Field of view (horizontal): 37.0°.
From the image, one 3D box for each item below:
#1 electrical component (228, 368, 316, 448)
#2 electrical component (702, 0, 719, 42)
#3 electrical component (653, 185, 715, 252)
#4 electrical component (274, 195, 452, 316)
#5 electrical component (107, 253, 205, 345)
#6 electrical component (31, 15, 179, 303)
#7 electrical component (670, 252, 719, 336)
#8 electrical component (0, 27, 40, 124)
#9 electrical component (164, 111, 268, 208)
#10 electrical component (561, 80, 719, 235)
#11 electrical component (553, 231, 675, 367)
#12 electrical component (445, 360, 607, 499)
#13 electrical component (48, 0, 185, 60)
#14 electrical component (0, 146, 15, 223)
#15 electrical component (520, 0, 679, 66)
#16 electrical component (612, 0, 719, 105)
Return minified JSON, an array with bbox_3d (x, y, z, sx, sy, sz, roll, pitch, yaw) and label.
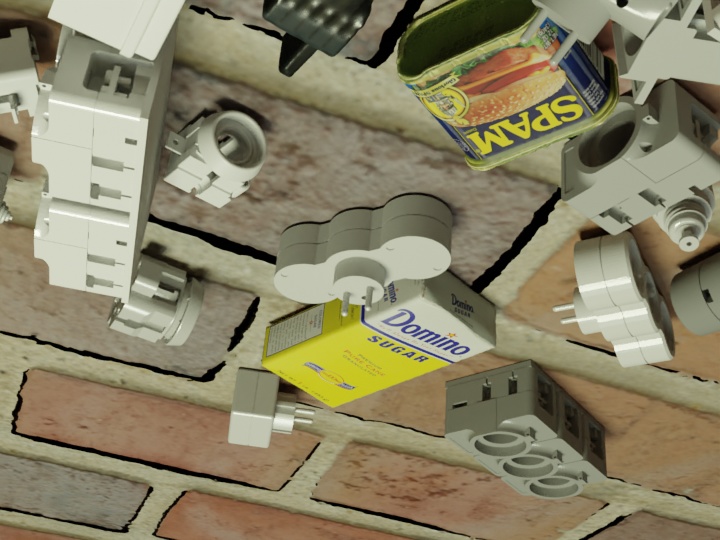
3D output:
[{"bbox_3d":[-0.080,0.131,0.998,0.077,0.047,0.065,8,145,-5],"label":"electrical component"},{"bbox_3d":[0.253,-0.128,0.525,0.186,0.105,0.060,23,142,-24],"label":"electrical component"},{"bbox_3d":[0.207,-0.041,0.688,0.040,0.078,0.040,5,131,5],"label":"electrical component"},{"bbox_3d":[0.000,0.000,0.773,0.138,0.073,0.052,-14,141,26],"label":"electrical component"},{"bbox_3d":[-0.159,0.026,0.849,0.057,0.058,0.078,23,142,-19],"label":"electrical component"},{"bbox_3d":[-0.156,-0.077,0.656,0.060,0.105,0.186,11,145,-9],"label":"electrical component"},{"bbox_3d":[0.260,0.017,0.782,0.055,0.055,0.047,27,144,-28],"label":"electrical component"},{"bbox_3d":[-0.223,-0.114,0.644,0.064,0.081,0.042,-12,148,-14],"label":"electrical component"},{"bbox_3d":[-0.093,-0.074,0.705,0.066,0.048,0.055,27,148,-28],"label":"electrical component"},{"bbox_3d":[0.172,-0.070,0.667,0.056,0.050,0.089,29,139,-28],"label":"electrical component"},{"bbox_3d":[0.183,0.028,0.807,0.074,0.052,0.138,-13,142,24],"label":"electrical component"},{"bbox_3d":[0.153,0.152,0.984,0.089,0.061,0.150,-19,139,31],"label":"electrical component"},{"bbox_3d":[-0.106,-0.170,0.538,0.057,0.078,0.113,22,142,-18],"label":"electrical component"},{"bbox_3d":[-0.281,-0.061,0.734,0.096,0.061,0.062,24,141,-25],"label":"electrical component"},{"bbox_3d":[0.112,-0.140,0.534,0.077,0.044,0.079,39,100,8],"label":"electrical component"},{"bbox_3d":[0.178,-0.131,0.588,0.064,0.042,0.081,8,146,-7],"label":"electrical component"}]
